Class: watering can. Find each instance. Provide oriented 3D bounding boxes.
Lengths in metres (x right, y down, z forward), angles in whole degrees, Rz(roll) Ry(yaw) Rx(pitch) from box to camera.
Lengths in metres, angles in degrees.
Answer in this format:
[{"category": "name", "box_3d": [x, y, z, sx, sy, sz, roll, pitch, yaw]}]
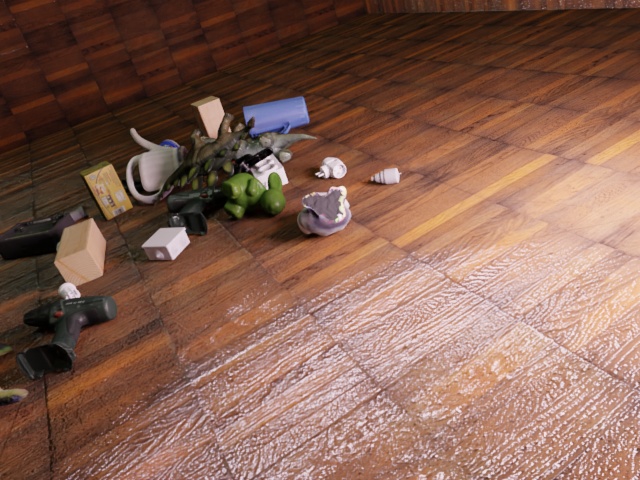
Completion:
[{"category": "watering can", "box_3d": [-0.564, -0.278, 1.798, 0.225, 0.102, 0.355, -12, 59, -6]}]

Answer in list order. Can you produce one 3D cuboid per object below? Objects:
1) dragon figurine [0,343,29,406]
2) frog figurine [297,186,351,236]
[{"category": "dragon figurine", "box_3d": [-0.743, 0.278, 1.066, 0.410, 0.120, 0.247, -6, 22, 3]}, {"category": "frog figurine", "box_3d": [0.004, -0.064, 1.269, 0.139, 0.123, 0.158, -38, -1, -18]}]
